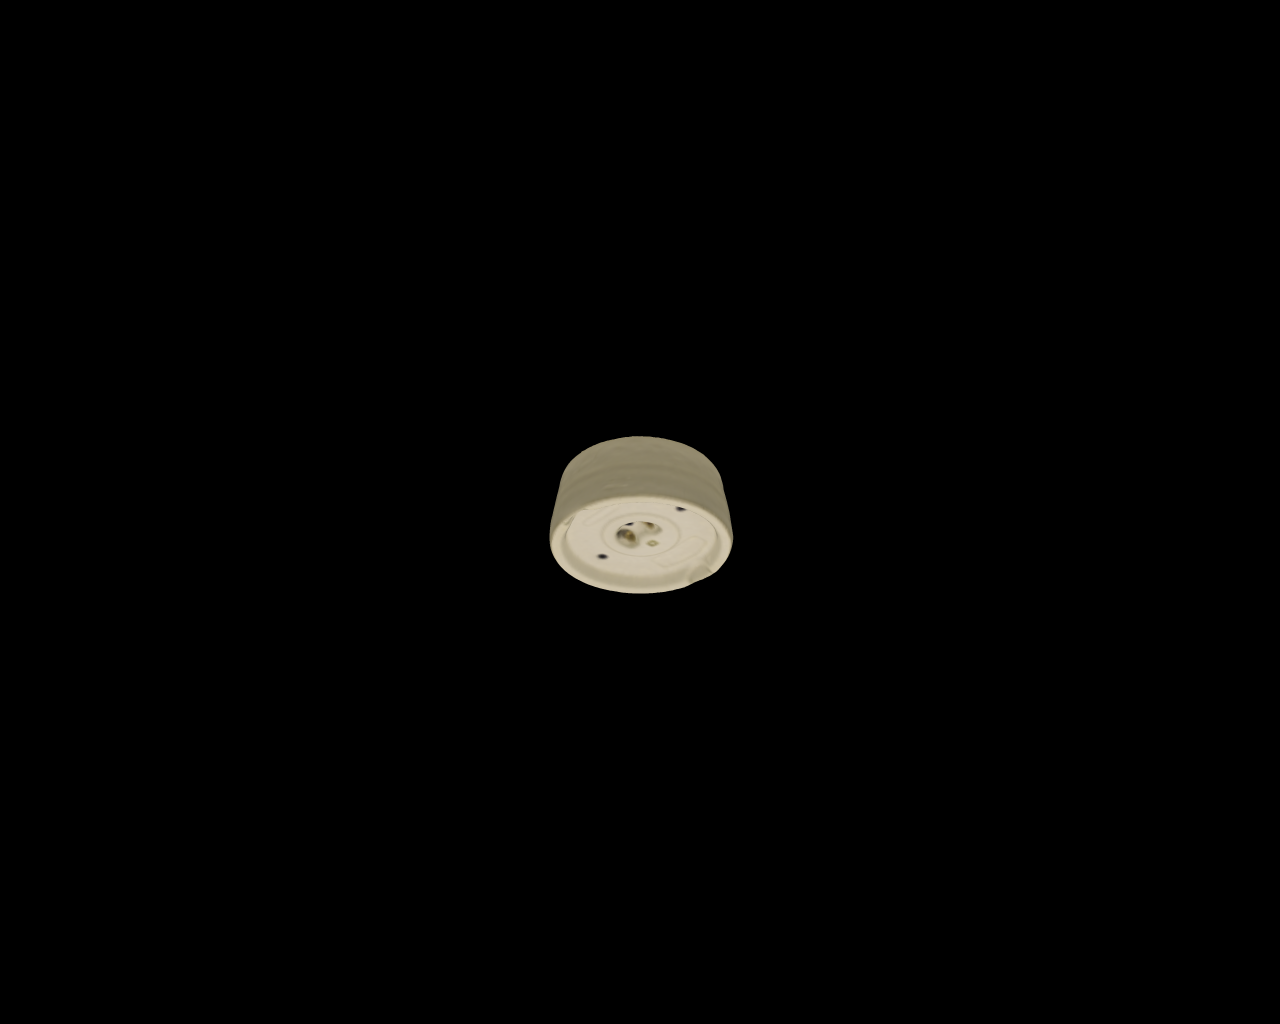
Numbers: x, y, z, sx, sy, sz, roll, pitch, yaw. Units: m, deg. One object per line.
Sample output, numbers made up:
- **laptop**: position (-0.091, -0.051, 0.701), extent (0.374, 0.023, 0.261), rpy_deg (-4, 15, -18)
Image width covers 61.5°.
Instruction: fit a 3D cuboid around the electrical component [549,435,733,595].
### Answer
- **electrical component**: position (0.001, -0.003, 0.650), extent (0.108, 0.060, 0.108), rpy_deg (0, -35, 0)
